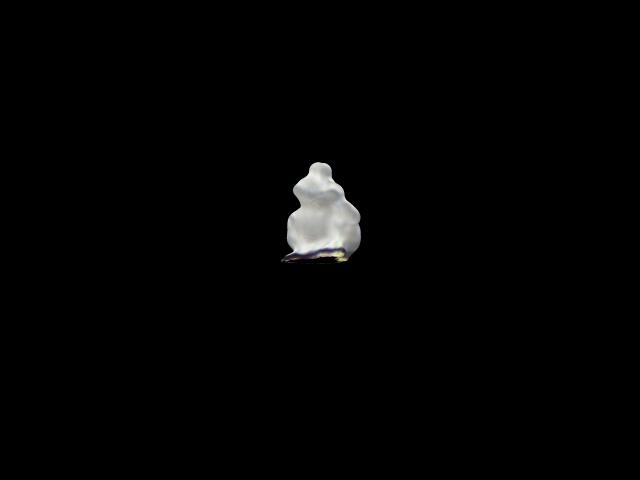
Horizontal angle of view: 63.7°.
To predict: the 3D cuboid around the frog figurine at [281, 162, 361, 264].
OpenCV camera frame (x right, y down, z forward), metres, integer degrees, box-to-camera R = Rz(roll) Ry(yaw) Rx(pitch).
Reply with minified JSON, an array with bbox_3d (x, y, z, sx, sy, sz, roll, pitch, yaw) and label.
[{"bbox_3d":[0.003,-0.043,0.850,0.122,0.161,0.136,10,-16,-38],"label":"frog figurine"}]
